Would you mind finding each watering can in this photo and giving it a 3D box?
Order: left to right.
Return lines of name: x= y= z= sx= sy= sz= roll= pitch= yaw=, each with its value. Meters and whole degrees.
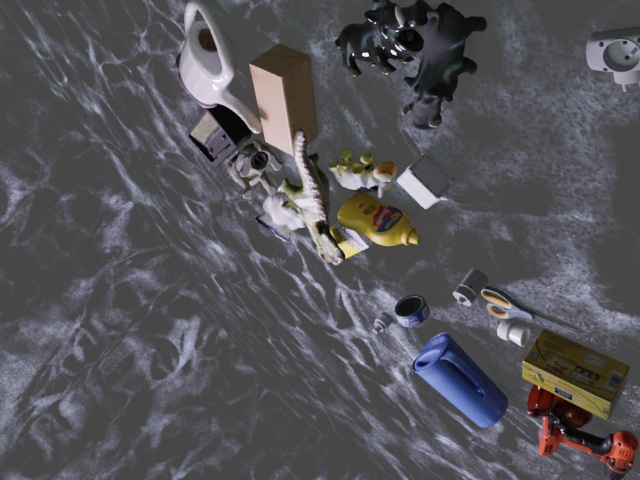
watering can: x=-0.241 y=-0.372 z=1.185 sx=0.222 sy=0.105 sz=0.348 roll=-27 pitch=86 yaw=62

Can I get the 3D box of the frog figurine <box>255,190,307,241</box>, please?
frog figurine: x=-0.086 y=-0.092 z=1.436 sx=0.139 sy=0.123 sz=0.157 roll=46 pitch=119 yaw=18

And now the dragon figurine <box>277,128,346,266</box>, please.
dragon figurine: x=0.004 y=-0.059 z=1.179 sx=0.246 sy=0.123 sz=0.403 roll=59 pitch=171 yaw=18
